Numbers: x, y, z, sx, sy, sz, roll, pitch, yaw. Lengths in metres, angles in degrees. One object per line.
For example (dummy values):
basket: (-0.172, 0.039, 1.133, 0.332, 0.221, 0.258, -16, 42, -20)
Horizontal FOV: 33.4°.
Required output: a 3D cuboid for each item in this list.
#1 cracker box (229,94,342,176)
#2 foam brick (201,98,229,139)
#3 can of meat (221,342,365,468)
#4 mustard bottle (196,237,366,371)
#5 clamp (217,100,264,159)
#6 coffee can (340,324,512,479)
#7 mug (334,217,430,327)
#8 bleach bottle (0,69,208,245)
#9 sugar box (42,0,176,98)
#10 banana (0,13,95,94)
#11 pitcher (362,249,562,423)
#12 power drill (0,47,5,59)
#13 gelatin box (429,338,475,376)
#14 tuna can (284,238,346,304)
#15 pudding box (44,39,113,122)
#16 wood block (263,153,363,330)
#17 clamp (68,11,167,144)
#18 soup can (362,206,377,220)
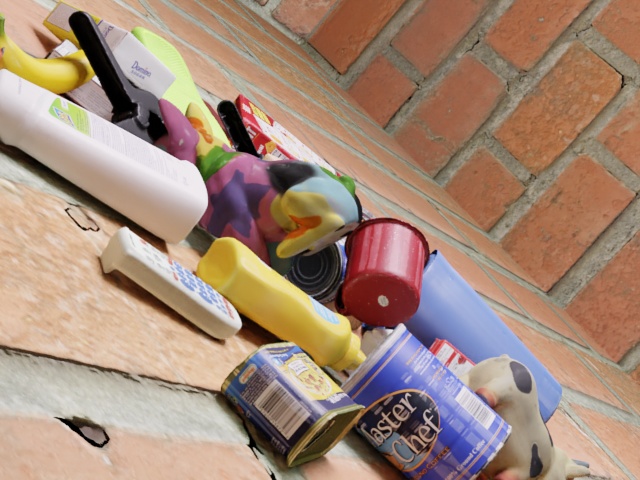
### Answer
cracker box: (-0.055, -0.112, 1.594, 0.213, 0.072, 0.164, 37, 12, -16)
foam brick: (-0.166, -0.154, 1.434, 0.051, 0.053, 0.078, 28, 19, -49)
can of meat: (-0.022, 0.129, 0.857, 0.084, 0.057, 0.102, 43, 11, 17)
mustard bottle: (-0.028, 0.073, 1.032, 0.191, 0.058, 0.096, 36, -2, -25)
clamp: (-0.090, -0.104, 1.386, 0.171, 0.039, 0.120, 72, -1, -66)
coffee can: (0.091, 0.162, 0.988, 0.140, 0.103, 0.102, 43, 12, 5)
mug: (0.058, 0.042, 1.127, 0.093, 0.117, 0.081, 42, 36, -24)
bleach bottle: (-0.223, -0.089, 0.987, 0.250, 0.068, 0.103, 32, 14, -30)
sugar box: (-0.258, -0.230, 1.295, 0.176, 0.048, 0.093, 34, -6, 46)
banana: (-0.282, -0.181, 1.104, 0.037, 0.070, 0.197, 38, 12, 15)
pitcher: (0.173, 0.144, 1.305, 0.243, 0.149, 0.145, 44, -4, -3)
power drill: (-0.380, -0.224, 0.974, 0.184, 0.057, 0.188, 28, 17, -49)
gelatin box: (0.149, 0.168, 1.221, 0.089, 0.073, 0.030, 39, -11, -9)
tuna can: (-0.005, 0.029, 1.201, 0.086, 0.086, 0.033, 47, 14, 24)
pudding box: (-0.266, -0.179, 1.230, 0.113, 0.039, 0.090, 37, 13, -14)
wood block: (-0.009, 0.002, 1.280, 0.206, 0.090, 0.090, 47, 13, 24)
clamp: (-0.208, -0.125, 1.149, 0.209, 0.036, 0.164, 47, 36, -53)
soup can: (0.035, 0.013, 1.348, 0.068, 0.102, 0.068, 40, 12, -10)
